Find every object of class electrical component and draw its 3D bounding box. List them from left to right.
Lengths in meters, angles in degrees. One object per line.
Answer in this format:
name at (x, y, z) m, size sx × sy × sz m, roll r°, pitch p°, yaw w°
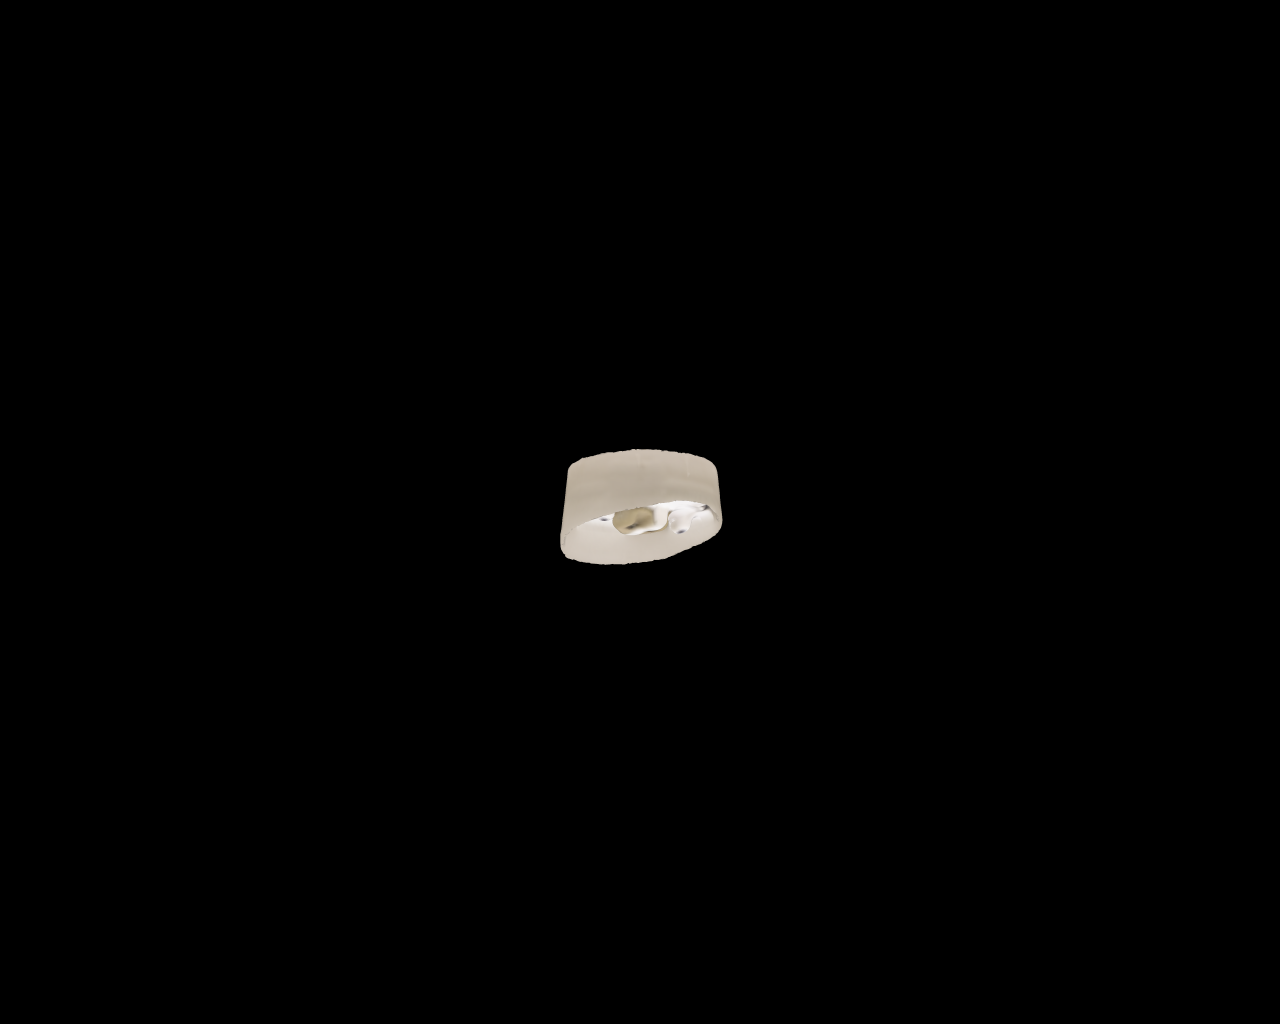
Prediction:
electrical component at (0.001, -0.003, 0.650) m, size 0.099 × 0.064 × 0.099 m, roll 0°, pitch -12°, yaw 0°
